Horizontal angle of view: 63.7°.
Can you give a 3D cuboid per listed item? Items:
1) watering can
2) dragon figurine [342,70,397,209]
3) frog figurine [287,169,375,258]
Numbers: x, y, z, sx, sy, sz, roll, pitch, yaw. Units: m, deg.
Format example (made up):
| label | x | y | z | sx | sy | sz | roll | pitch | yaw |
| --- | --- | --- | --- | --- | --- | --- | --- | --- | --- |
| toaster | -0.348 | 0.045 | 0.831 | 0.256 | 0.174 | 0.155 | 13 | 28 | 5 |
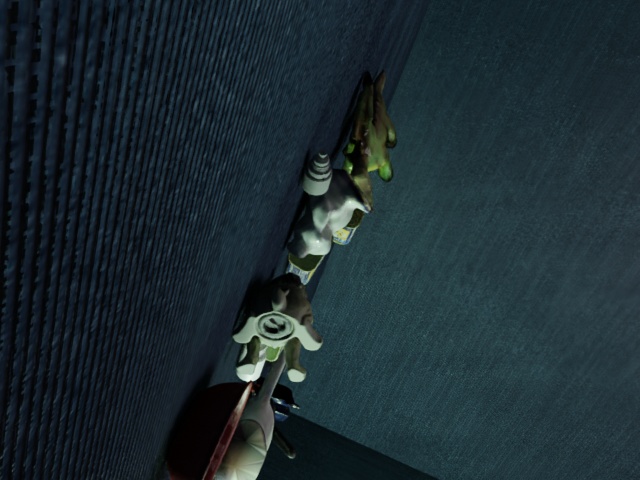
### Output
| label | x | y | z | sx | sy | sz | roll | pitch | yaw |
| --- | --- | --- | --- | --- | --- | --- | --- | --- | --- |
| watering can | -0.145 | 0.396 | 1.139 | 0.224 | 0.104 | 0.347 | -50 | 163 | -88 |
| dragon figurine | 0.106 | -0.243 | 1.054 | 0.239 | 0.122 | 0.417 | 82 | 14 | -69 |
| frog figurine | 0.003 | -0.045 | 0.884 | 0.159 | 0.122 | 0.138 | -32 | -171 | 5 |
